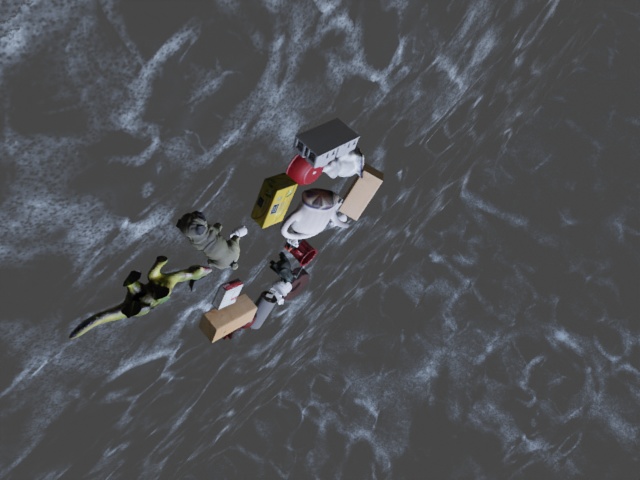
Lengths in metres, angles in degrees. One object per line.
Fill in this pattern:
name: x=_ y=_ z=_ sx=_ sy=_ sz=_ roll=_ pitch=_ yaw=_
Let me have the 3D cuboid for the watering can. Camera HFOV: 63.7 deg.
watering can: x=0.006 y=-0.098 z=1.954 sx=0.350 sy=0.106 sz=0.219 roll=-11 pitch=141 yaw=-38

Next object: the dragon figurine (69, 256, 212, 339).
dragon figurine: x=-0.509 y=0.177 z=1.515 sx=0.413 sy=0.123 sz=0.239 roll=-32 pitch=165 yaw=-13

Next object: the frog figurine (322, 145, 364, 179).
frog figurine: x=0.072 y=-0.275 z=1.834 sx=0.159 sy=0.125 sz=0.135 roll=-5 pitch=161 yaw=-4
